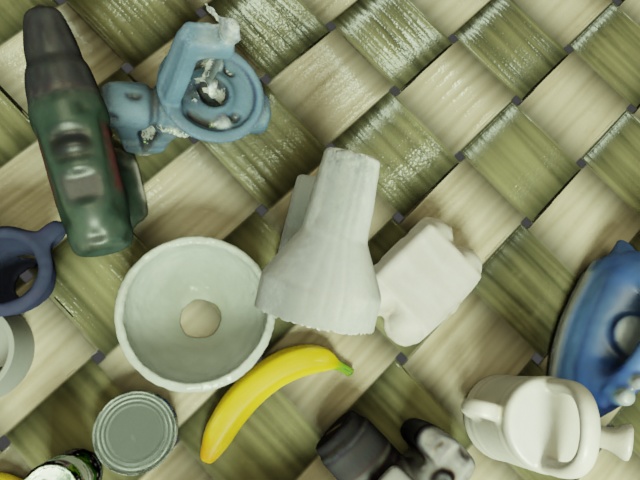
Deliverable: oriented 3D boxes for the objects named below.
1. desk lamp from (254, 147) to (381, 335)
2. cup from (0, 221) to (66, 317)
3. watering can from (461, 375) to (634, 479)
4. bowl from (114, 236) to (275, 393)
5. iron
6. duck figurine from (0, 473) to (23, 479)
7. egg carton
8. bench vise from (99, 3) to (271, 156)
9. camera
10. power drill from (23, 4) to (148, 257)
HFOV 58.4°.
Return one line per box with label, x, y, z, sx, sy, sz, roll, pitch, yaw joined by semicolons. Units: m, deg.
desk lamp;0.006;0.002;0.604;0.118;0.213;0.203;13;76;-5
cup;-0.311;0.029;0.610;0.091;0.095;0.118;44;75;3
watering can;0.243;0.194;0.608;0.173;0.194;0.101;-8;79;-10
bowl;-0.136;0.083;0.636;0.167;0.074;0.167;2;77;-8
iron;0.363;0.120;0.671;0.118;0.141;0.258;32;75;0
duck figurine;-0.331;0.273;0.557;0.104;0.086;0.077;8;76;-7
egg carton;0.120;0.050;0.686;0.107;0.069;0.150;45;75;3
bench vise;-0.150;-0.154;0.612;0.207;0.219;0.121;-25;82;-13
camera;0.075;0.243;0.619;0.143;0.100;0.137;-43;87;-15
power drill;-0.237;-0.087;0.589;0.076;0.208;0.229;-16;80;-12
